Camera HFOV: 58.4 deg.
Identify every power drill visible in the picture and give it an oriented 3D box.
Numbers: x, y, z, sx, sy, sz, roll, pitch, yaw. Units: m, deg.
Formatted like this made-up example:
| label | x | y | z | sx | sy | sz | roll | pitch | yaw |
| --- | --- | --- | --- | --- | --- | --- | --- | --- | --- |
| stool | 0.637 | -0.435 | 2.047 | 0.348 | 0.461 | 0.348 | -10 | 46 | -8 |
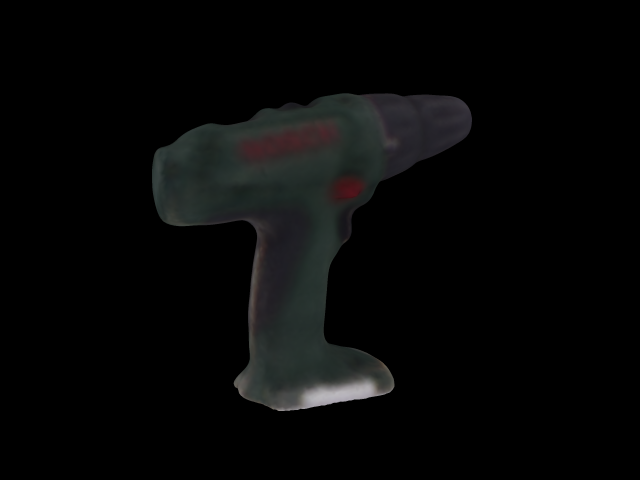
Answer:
| label | x | y | z | sx | sy | sz | roll | pitch | yaw |
| --- | --- | --- | --- | --- | --- | --- | --- | --- | --- |
| power drill | 0.004 | 0.001 | 0.400 | 0.230 | 0.208 | 0.075 | -3 | 7 | -22 |
